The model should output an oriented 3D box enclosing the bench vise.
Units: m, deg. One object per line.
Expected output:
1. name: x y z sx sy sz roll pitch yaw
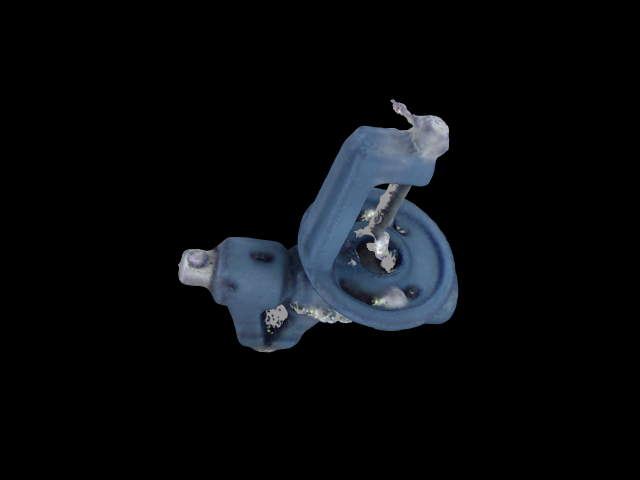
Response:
1. bench vise: 0.008 0.011 0.394 0.207 0.220 0.121 -18 57 -12
